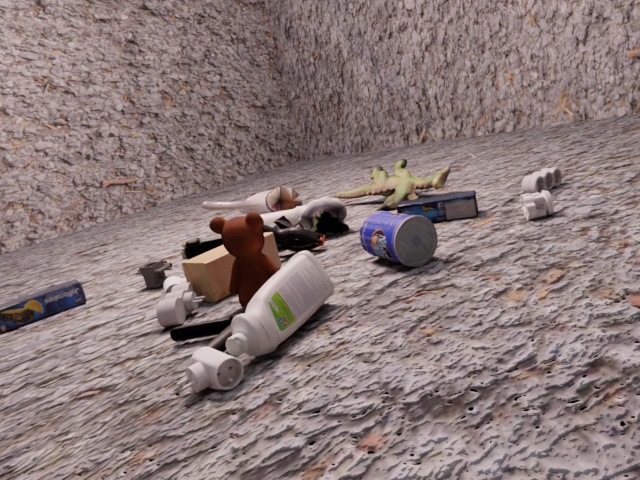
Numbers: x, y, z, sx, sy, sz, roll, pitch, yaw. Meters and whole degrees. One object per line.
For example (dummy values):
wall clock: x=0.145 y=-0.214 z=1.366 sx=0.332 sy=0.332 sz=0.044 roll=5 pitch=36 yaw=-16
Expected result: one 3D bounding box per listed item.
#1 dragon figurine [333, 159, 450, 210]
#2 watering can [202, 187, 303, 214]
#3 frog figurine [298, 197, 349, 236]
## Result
dragon figurine: x=0.226 y=-0.160 z=1.680 sx=0.408 sy=0.120 sz=0.247 roll=-18 pitch=19 yaw=15
watering can: x=-0.210 y=-0.119 z=1.780 sx=0.348 sy=0.105 sz=0.223 roll=1 pitch=-8 yaw=-43
frog figurine: x=0.004 y=-0.074 z=1.473 sx=0.137 sy=0.121 sz=0.162 roll=-32 pitch=24 yaw=3
